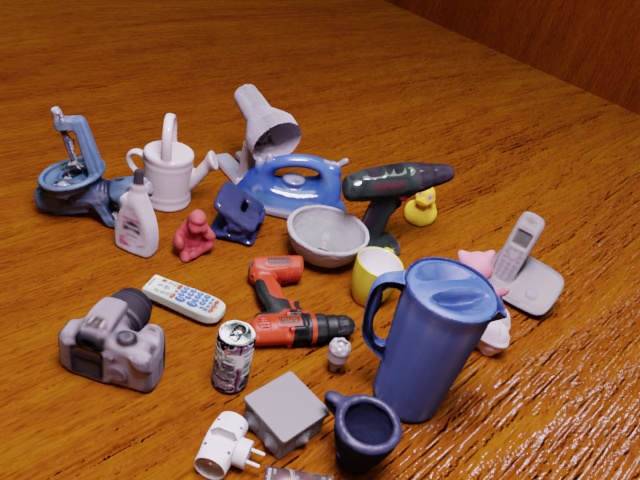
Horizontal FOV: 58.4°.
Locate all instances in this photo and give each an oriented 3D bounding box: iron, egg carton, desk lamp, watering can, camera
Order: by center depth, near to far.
[{"bbox_3d":[-0.286,0.130,0.840,0.143,0.101,0.137,16,35,2],"label":"camera"},{"bbox_3d":[0.274,0.146,1.049,0.150,0.069,0.107,20,35,8],"label":"egg carton"},{"bbox_3d":[-0.297,-0.163,1.158,0.173,0.194,0.100,-5,40,-26],"label":"watering can"},{"bbox_3d":[-0.064,-0.131,1.245,0.259,0.141,0.118,6,36,-12],"label":"iron"},{"bbox_3d":[-0.145,-0.223,1.280,0.118,0.213,0.202,-15,45,-35],"label":"desk lamp"}]

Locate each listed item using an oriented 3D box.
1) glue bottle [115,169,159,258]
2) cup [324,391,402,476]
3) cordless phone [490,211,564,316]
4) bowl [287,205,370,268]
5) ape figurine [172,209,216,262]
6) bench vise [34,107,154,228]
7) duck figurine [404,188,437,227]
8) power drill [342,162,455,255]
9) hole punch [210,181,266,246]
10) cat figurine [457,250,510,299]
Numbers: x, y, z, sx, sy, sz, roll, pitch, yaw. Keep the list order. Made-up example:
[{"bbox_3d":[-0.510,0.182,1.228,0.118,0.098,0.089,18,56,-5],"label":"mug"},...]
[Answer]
[{"bbox_3d":[-0.323,-0.051,1.013,0.078,0.173,0.037,19,35,6],"label":"glue bottle"},{"bbox_3d":[0.045,0.266,0.778,0.117,0.095,0.092,33,39,24],"label":"cup"},{"bbox_3d":[0.422,0.046,1.140,0.147,0.185,0.094,30,38,21],"label":"cordless phone"},{"bbox_3d":[0.011,0.004,1.144,0.167,0.075,0.167,10,35,-7],"label":"bowl"},{"bbox_3d":[-0.233,-0.015,1.067,0.078,0.092,0.076,6,36,-13],"label":"ape figurine"},{"bbox_3d":[-0.417,-0.137,1.057,0.208,0.220,0.121,-2,38,-22],"label":"bench vise"},{"bbox_3d":[0.247,-0.090,1.351,0.077,0.086,0.105,27,37,17],"label":"duck figurine"},{"bbox_3d":[0.147,-0.069,1.179,0.230,0.208,0.075,0,38,-20],"label":"power drill"},{"bbox_3d":[-0.161,-0.057,1.151,0.101,0.091,0.108,14,35,-1],"label":"hole punch"},{"bbox_3d":[0.318,0.076,1.119,0.067,0.118,0.127,-11,42,-31],"label":"cat figurine"}]
